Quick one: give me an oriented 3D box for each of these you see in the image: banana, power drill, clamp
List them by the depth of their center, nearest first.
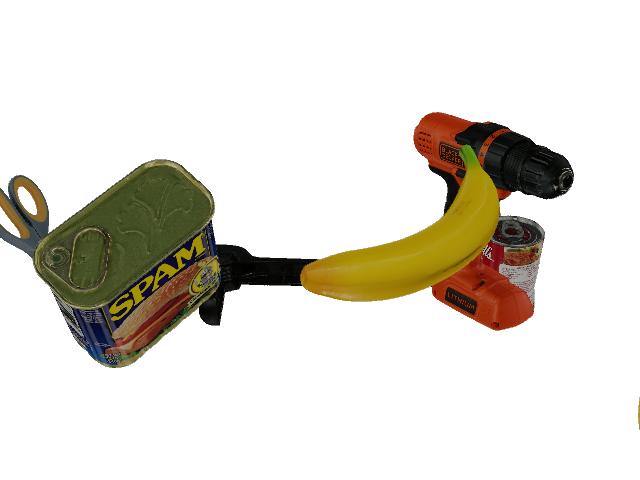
[{"bbox_3d":[0.071,0.000,0.748,0.070,0.037,0.197,35,48,23],"label":"banana"},{"bbox_3d":[0.159,-0.016,0.983,0.057,0.188,0.185,-17,27,-28],"label":"power drill"},{"bbox_3d":[-0.099,0.034,1.039,0.210,0.036,0.164,12,21,43],"label":"clamp"}]

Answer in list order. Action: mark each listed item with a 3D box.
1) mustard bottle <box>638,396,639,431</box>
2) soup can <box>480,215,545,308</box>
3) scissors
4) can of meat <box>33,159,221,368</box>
[{"bbox_3d":[0.209,0.099,0.528,0.096,0.058,0.191,3,39,9],"label":"mustard bottle"},{"bbox_3d":[0.210,0.032,1.188,0.068,0.102,0.068,0,30,0],"label":"soup can"},{"bbox_3d":[-0.279,0.012,1.112,0.016,0.201,0.096,-26,25,27],"label":"scissors"},{"bbox_3d":[-0.106,0.016,0.619,0.057,0.102,0.084,41,-23,23],"label":"can of meat"}]
